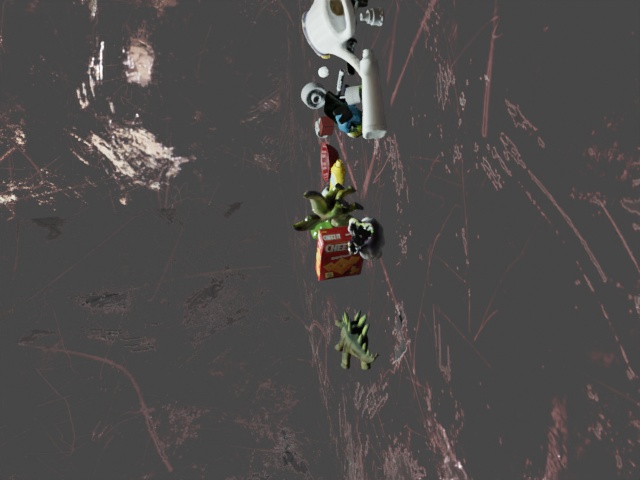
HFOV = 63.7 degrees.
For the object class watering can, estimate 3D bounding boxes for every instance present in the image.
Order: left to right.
[{"bbox_3d":[0.047,-0.632,1.591,0.223,0.105,0.347,-9,99,63],"label":"watering can"}]

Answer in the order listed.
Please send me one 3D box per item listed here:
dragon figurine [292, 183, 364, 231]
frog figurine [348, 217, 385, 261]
[{"bbox_3d":[0.005,-0.091,1.799,0.239,0.410,0.124,-40,65,31],"label":"dragon figurine"},{"bbox_3d":[0.157,0.000,1.602,0.158,0.122,0.140,26,-139,-59],"label":"frog figurine"}]
